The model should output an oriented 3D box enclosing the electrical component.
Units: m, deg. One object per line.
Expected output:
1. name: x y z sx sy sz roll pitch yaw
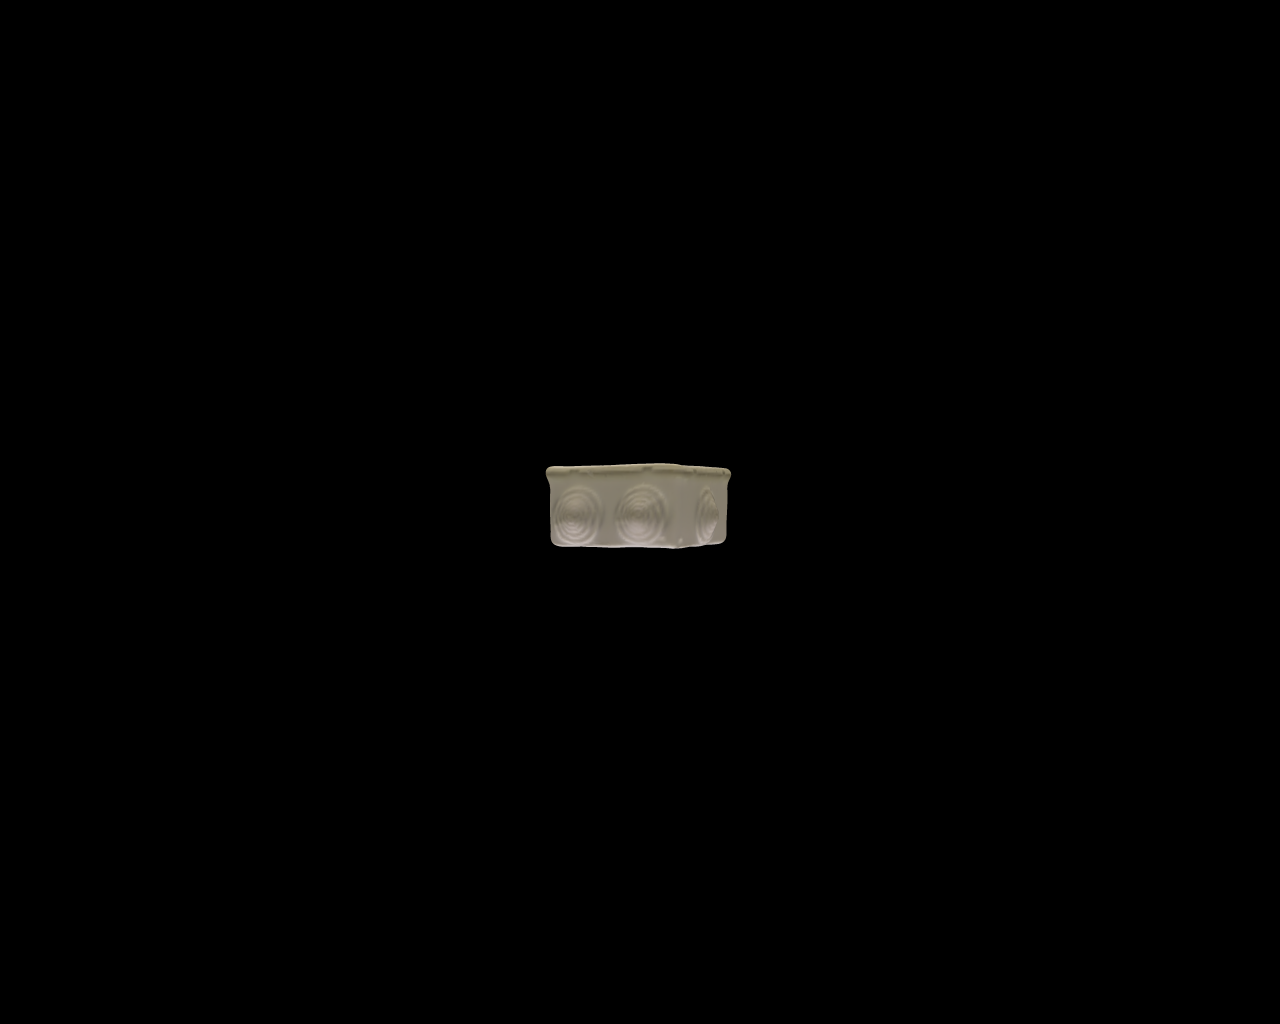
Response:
1. electrical component: 0.001 -0.003 0.650 0.100 0.048 0.100 0 0 25
